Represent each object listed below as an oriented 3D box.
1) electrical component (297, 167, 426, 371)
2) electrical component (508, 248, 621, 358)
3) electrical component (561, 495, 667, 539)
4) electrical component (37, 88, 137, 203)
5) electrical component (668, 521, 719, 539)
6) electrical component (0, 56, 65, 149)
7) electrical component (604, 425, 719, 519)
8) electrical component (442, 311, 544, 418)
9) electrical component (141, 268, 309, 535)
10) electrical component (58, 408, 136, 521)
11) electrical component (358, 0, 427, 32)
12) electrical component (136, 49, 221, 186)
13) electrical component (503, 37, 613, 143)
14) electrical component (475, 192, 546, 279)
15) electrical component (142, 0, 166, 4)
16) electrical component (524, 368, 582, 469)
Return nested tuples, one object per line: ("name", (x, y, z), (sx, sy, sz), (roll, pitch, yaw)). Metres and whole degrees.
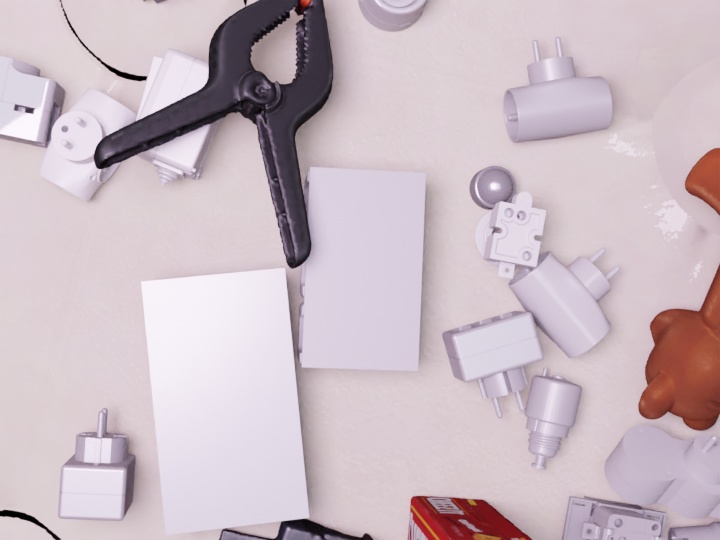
("electrical component", (0.000, 0.000, 0.832), (0.089, 0.062, 0.150), (2, 89, -6))
("electrical component", (0.173, 0.016, 0.859), (0.079, 0.043, 0.077), (-41, 94, -5))
("electrical component", (0.205, 0.208, 0.850), (0.081, 0.064, 0.042), (10, 89, -6))
("electrical component", (-0.206, -0.096, 0.803), (0.044, 0.079, 0.077), (30, 86, 1))
("electrical component", (0.277, 0.224, 0.870), (0.046, 0.040, 0.040), (-3, 89, 0))
("electrical component", (-0.274, -0.130, 0.811), (0.089, 0.050, 0.055), (11, 89, -6))
("electrical component", (0.271, 0.154, 0.845), (0.138, 0.073, 0.052), (15, 44, -5))
("electrical component", (0.109, 0.078, 0.849), (0.066, 0.047, 0.076), (-16, 91, -6))
("electrical component", (-0.102, 0.096, 0.820), (0.105, 0.060, 0.186), (-5, 90, -6))
("electrical component", (-0.195, 0.143, 0.807), (0.047, 0.066, 0.076), (4, 89, -6))
("electrical component", (0.028, -0.220, 0.845), (0.055, 0.047, 0.055), (0, 89, -6))
("electrical component", (-0.141, -0.112, 0.819), (0.061, 0.062, 0.096), (22, 87, -5))
("electrical component", (0.155, -0.146, 0.859), (0.077, 0.044, 0.079), (-9, 90, -6))
("electrical component", (0.118, -0.027, 0.847), (0.048, 0.055, 0.066), (11, 88, -6))
("electrical component", (-0.153, -0.245, 0.802), (0.061, 0.096, 0.061), (-33, 93, -5))
("electrical component", (0.151, 0.119, 0.857), (0.040, 0.040, 0.078), (13, 88, -6))
